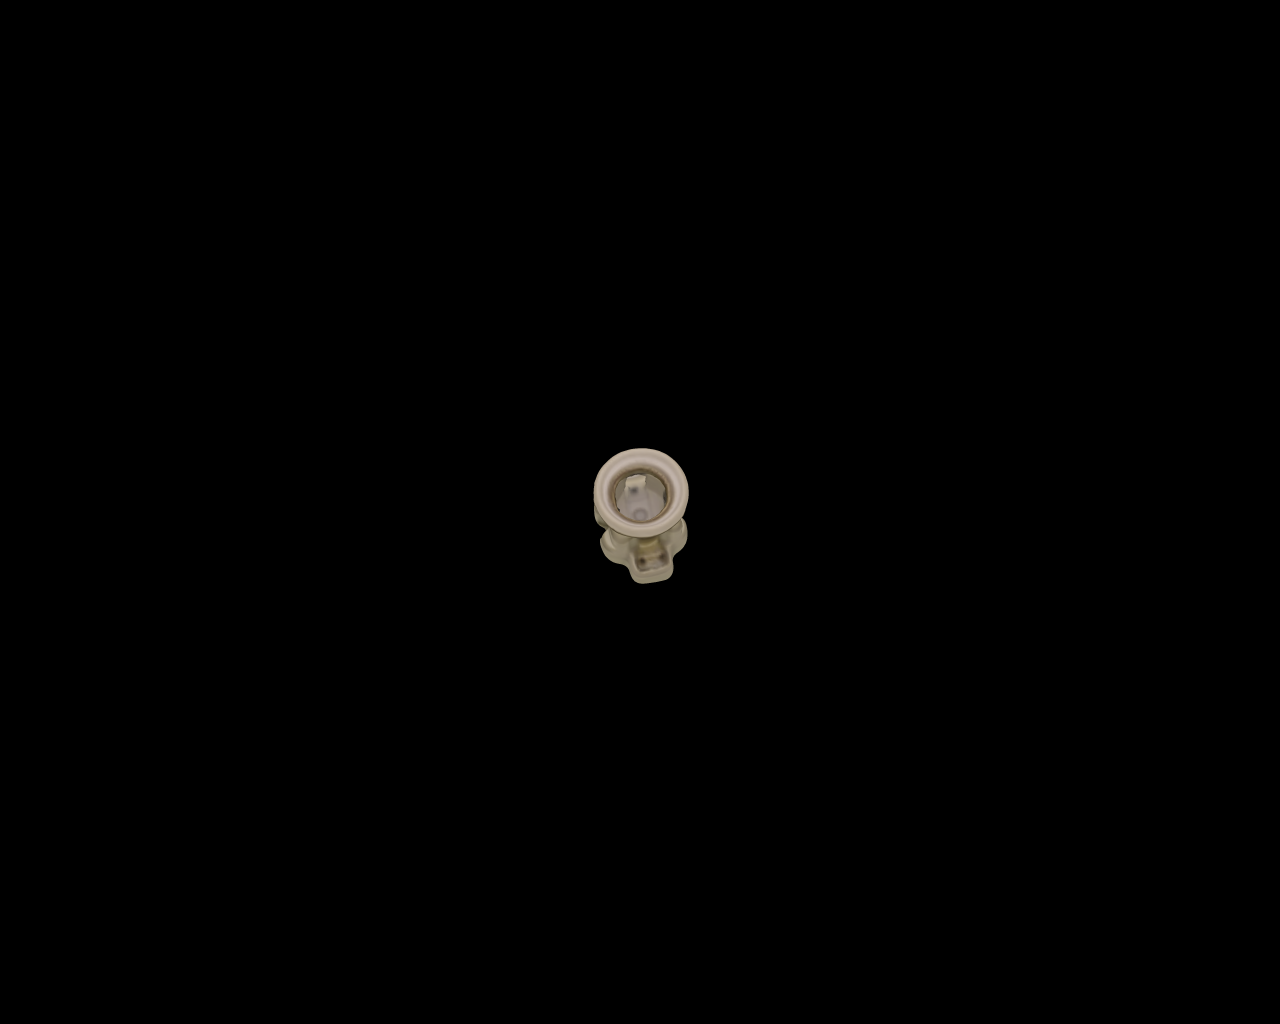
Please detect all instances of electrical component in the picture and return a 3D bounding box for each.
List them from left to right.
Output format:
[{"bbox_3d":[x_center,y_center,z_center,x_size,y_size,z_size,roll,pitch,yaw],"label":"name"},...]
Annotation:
[{"bbox_3d":[0.001,-0.003,0.650,0.058,0.078,0.057,-11,-24,-5],"label":"electrical component"}]
